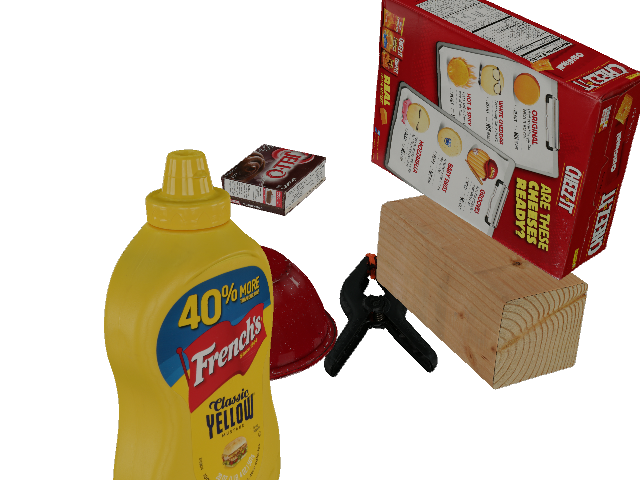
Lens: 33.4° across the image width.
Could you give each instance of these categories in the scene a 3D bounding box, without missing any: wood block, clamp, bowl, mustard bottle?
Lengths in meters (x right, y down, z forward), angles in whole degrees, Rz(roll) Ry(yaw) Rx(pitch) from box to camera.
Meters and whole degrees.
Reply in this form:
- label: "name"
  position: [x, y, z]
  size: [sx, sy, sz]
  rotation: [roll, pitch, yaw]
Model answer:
- label: "wood block"
  position: [0.142, 0.038, 0.996]
  size: [0.090, 0.090, 0.206]
  rotation: [-11, 30, -24]
- label: "clamp"
  position: [0.072, 0.085, 1.186]
  size: [0.120, 0.171, 0.039]
  rotation: [7, -42, 2]
- label: "bowl"
  position: [-0.067, 0.042, 0.767]
  size: [0.162, 0.055, 0.162]
  rotation: [1, 21, -1]
- label: "mustard bottle"
  position: [-0.063, 0.050, 0.534]
  size: [0.058, 0.192, 0.096]
  rotation: [13, 21, 39]

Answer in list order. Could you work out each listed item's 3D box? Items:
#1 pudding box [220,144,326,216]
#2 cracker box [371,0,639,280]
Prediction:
- label: "pudding box"
  position: [-0.056, -0.076, 1.318]
  size: [0.090, 0.039, 0.113]
  rotation: [13, 34, 23]
- label: "cracker box"
  position: [0.140, -0.094, 0.850]
  size: [0.072, 0.164, 0.214]
  rotation: [-29, 48, -33]
